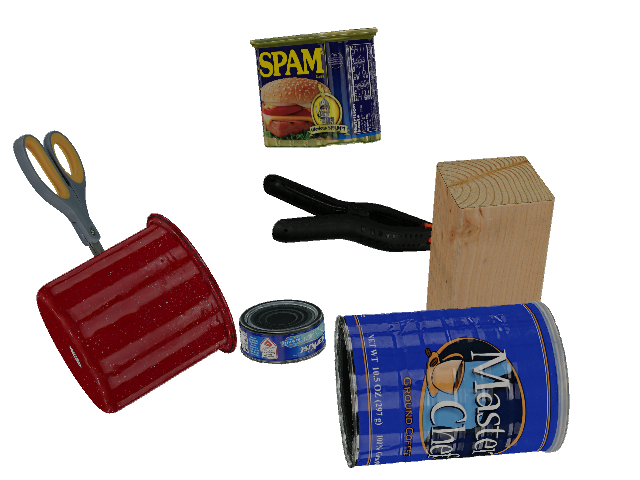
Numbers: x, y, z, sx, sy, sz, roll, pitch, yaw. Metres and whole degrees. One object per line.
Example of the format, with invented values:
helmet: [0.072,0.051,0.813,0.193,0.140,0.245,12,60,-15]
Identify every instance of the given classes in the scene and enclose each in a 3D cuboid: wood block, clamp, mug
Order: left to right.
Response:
mug: [-0.111,0.045,0.617,0.081,0.093,0.117,-31,7,-22]
clamp: [0.033,-0.019,1.210,0.210,0.036,0.164,14,22,-5]
wood block: [0.158,0.032,1.030,0.090,0.206,0.090,-5,32,-7]

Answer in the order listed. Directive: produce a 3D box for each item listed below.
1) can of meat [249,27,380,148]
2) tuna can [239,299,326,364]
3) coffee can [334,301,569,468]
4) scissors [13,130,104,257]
can of meat: [-0.003,-0.115,0.814,0.102,0.084,0.057,5,14,44]
tuna can: [-0.038,0.089,1.059,0.086,0.034,0.086,-3,19,1]
coffee can: [0.085,0.097,0.723,0.140,0.103,0.103,-4,0,-5]
scissors: [-0.218,-0.022,1.005,0.016,0.201,0.096,-24,26,19]
